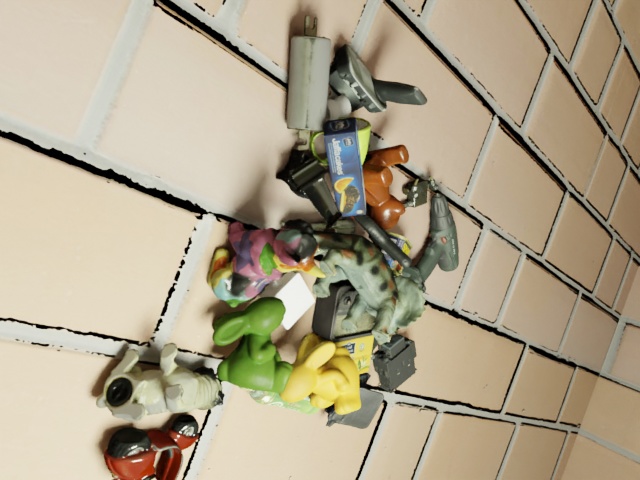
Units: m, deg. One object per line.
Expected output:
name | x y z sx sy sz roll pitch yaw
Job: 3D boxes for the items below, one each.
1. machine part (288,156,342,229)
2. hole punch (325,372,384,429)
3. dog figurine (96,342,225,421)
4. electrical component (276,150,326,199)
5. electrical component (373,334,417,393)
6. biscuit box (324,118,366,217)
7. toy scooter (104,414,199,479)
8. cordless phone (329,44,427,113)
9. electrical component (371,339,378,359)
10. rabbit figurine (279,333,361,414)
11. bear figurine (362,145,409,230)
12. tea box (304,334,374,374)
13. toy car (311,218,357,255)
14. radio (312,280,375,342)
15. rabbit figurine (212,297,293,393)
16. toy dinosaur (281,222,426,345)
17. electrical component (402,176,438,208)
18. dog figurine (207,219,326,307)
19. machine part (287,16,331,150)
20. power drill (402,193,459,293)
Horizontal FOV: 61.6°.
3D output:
machine part | -0.002 -0.088 1.039 0.084 0.039 0.138 -36 103 -33
hole punch | 0.075 0.378 1.297 0.116 0.092 0.142 21 108 -24
dog figurine | -0.277 0.276 0.959 0.190 0.172 0.121 69 13 -59
electrical component | -0.025 -0.121 1.084 0.119 0.048 0.075 41 75 -39
electrical component | 0.197 0.314 1.407 0.115 0.058 0.134 -33 123 -33
biscuit box | 0.051 -0.139 1.058 0.059 0.063 0.202 -87 169 -48
toy scooter | -0.304 0.400 0.975 0.184 0.075 0.135 0 103 -47
cordless phone | 0.114 -0.310 1.058 0.146 0.184 0.088 39 80 -42
electrical component | 0.125 0.257 1.349 0.063 0.021 0.093 -47 128 -22
rabbit figurine | -0.004 0.277 1.088 0.173 0.122 0.162 3 96 -36
bear figurine | 0.146 -0.099 1.191 0.120 0.132 0.195 -48 124 -33
tea box | 0.040 0.265 1.244 0.169 0.068 0.098 -4 106 -40
toy car | -0.002 -0.003 1.133 0.201 0.056 0.073 -9 109 -40
radio | 0.094 0.152 1.254 0.229 0.073 0.131 -2 103 -42
rabbit figurine | -0.127 0.186 1.028 0.159 0.121 0.170 13 90 -12
toy dinosaur | 0.090 0.071 1.121 0.404 0.131 0.192 58 46 -21
electrical component | 0.245 -0.119 1.327 0.102 0.045 0.078 -13 110 -39
dog figurine | -0.091 0.047 0.959 0.108 0.219 0.191 30 81 -39
machine part | -0.021 -0.292 1.015 0.079 0.079 0.243 -8 107 -40
power drill | 0.280 0.021 1.387 0.207 0.086 0.231 -50 133 -29
